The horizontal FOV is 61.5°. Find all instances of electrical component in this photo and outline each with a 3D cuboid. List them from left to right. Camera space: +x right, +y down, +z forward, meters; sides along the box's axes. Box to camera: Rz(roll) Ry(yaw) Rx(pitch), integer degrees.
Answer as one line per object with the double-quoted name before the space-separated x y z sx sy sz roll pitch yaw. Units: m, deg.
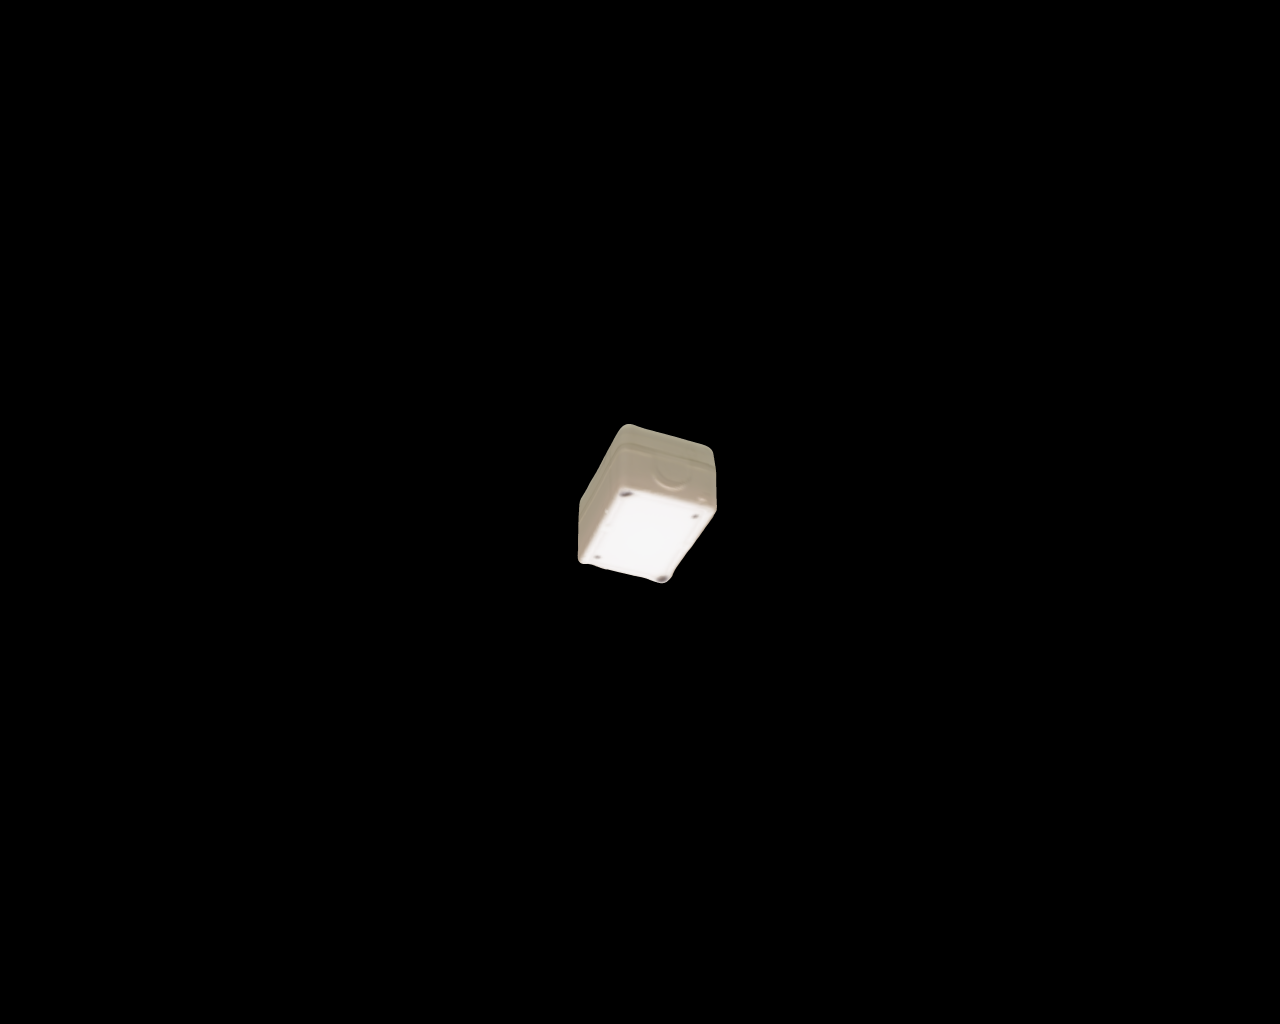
"electrical component" 0.001 -0.003 0.650 0.062 0.061 0.096 14 -42 -16
